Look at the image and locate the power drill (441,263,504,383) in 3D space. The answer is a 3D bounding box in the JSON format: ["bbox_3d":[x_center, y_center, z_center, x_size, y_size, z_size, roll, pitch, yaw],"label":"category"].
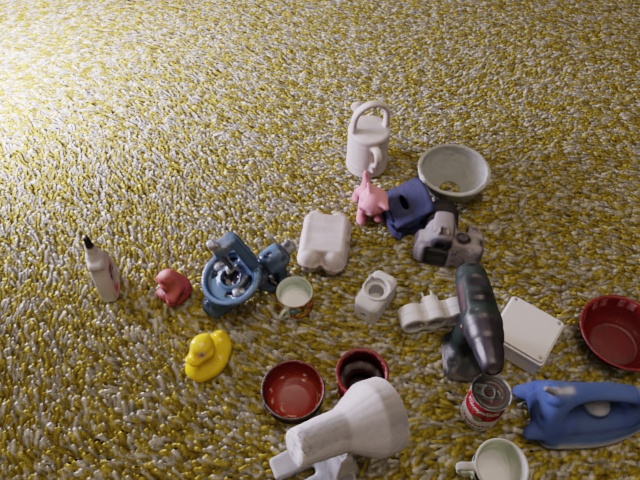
[{"bbox_3d":[0.270,0.167,1.011,0.075,0.208,0.229,1,53,0],"label":"power drill"}]

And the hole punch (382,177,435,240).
[{"bbox_3d":[0.191,-0.071,1.263,0.101,0.091,0.108,-13,54,-10],"label":"hole punch"}]

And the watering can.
[{"bbox_3d":[0.109,-0.250,1.332,0.101,0.194,0.172,-30,59,-21],"label":"watering can"}]

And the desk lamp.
[{"bbox_3d":[0.026,0.320,0.890,0.203,0.214,0.117,-21,56,-16],"label":"desk lamp"}]

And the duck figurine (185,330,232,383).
[{"bbox_3d":[-0.210,0.202,1.056,0.077,0.086,0.105,28,58,19],"label":"duck figurine"}]

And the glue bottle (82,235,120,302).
[{"bbox_3d":[-0.430,0.047,1.115,0.037,0.173,0.078,-11,54,-9],"label":"glue bottle"}]

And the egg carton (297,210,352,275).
[{"bbox_3d":[0.011,0.004,1.218,0.107,0.069,0.150,5,53,3],"label":"egg carton"}]

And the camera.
[{"bbox_3d":[0.276,-0.022,1.221,0.143,0.101,0.137,9,53,6],"label":"camera"}]

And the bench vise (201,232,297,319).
[{"bbox_3d":[-0.148,0.036,1.098,0.121,0.220,0.208,31,59,21],"label":"bench vise"}]

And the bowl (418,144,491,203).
[{"bbox_3d":[0.305,-0.142,1.328,0.167,0.075,0.167,0,53,0],"label":"bowl"}]

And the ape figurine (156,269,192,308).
[{"bbox_3d":[-0.296,0.088,1.137,0.076,0.092,0.077,-8,53,-6],"label":"ape figurine"}]

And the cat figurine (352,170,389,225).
[{"bbox_3d":[0.112,-0.096,1.264,0.067,0.118,0.127,-7,53,-6],"label":"cat figurine"}]

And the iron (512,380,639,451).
[{"bbox_3d":[0.474,0.276,0.973,0.258,0.141,0.118,-2,53,-2],"label":"iron"}]
